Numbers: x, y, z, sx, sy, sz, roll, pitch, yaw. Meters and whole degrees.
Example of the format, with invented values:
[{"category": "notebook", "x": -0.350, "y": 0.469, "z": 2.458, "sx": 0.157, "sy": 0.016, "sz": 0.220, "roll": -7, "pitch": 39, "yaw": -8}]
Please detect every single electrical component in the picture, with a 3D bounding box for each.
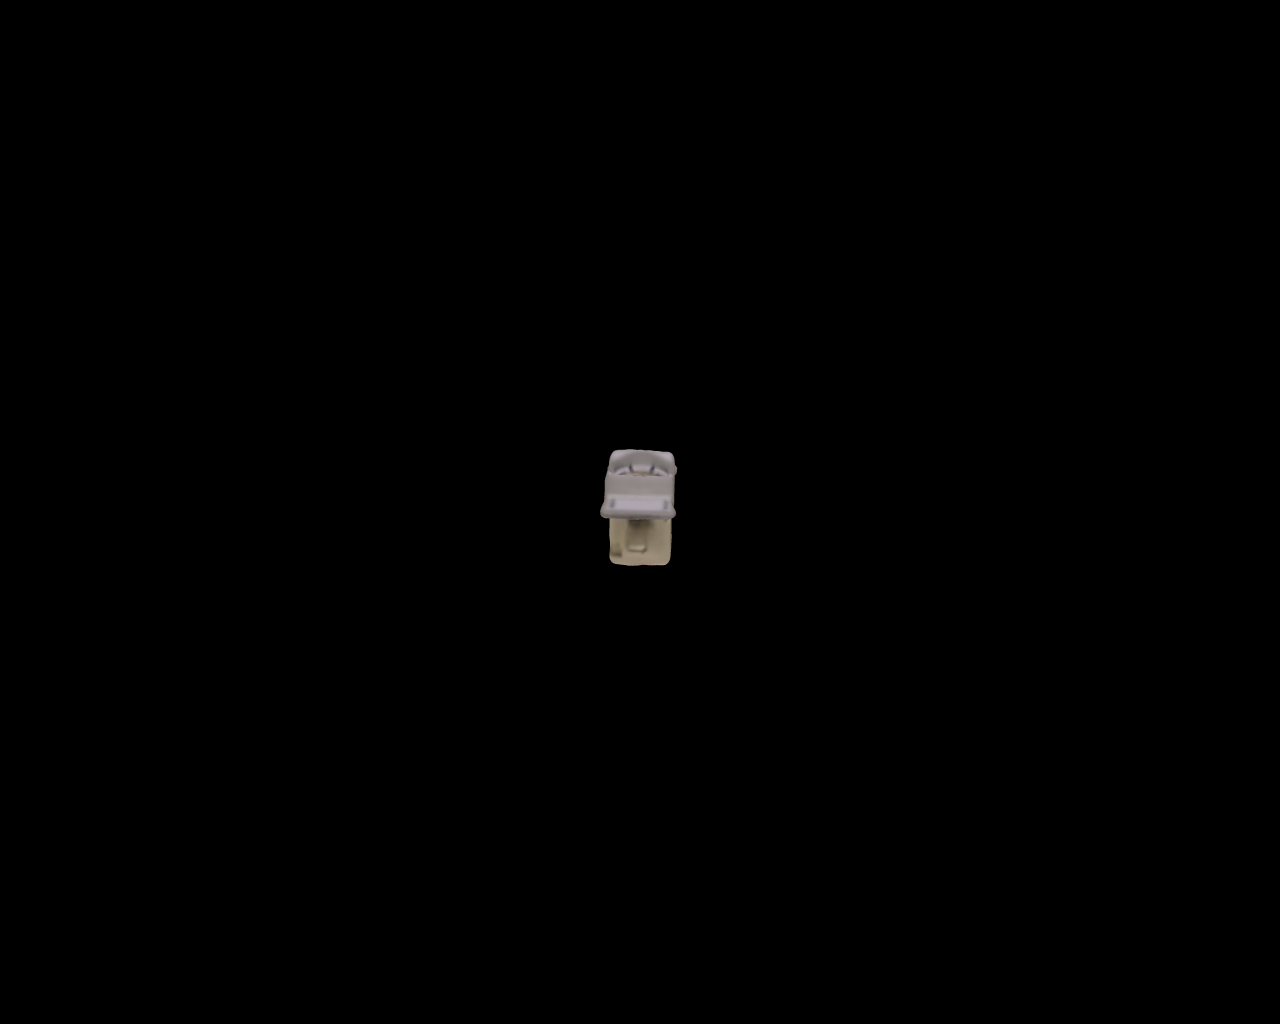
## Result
[{"category": "electrical component", "x": 0.001, "y": -0.003, "z": 0.650, "sx": 0.042, "sy": 0.063, "sz": 0.081, "roll": 1, "pitch": 24, "yaw": 3}]
